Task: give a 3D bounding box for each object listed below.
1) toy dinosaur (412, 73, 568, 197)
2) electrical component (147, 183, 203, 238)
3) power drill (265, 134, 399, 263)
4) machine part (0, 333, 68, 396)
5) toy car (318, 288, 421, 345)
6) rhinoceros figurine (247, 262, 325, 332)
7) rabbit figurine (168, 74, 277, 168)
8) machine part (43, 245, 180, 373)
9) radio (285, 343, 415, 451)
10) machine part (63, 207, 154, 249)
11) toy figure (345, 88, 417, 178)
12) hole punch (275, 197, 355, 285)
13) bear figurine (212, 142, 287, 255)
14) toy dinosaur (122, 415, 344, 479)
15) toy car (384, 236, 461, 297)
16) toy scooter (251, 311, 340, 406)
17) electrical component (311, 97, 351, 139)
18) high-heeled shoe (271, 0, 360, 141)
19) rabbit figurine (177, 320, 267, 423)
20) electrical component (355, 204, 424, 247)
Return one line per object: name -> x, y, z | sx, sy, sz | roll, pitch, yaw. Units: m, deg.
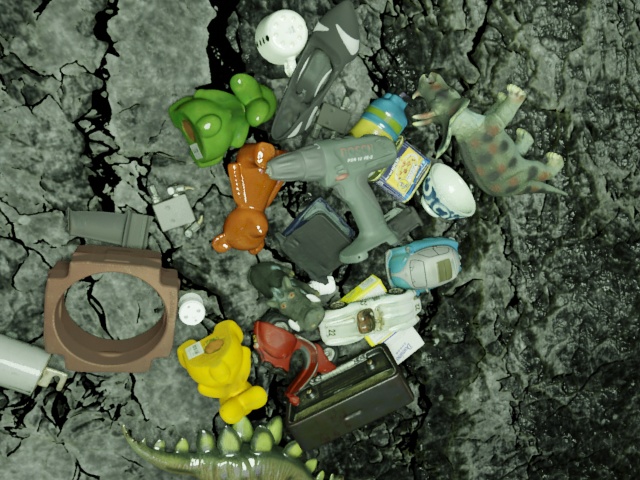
toy dinosaur -> 0.342, -0.163, 1.051 | 0.192, 0.131, 0.404 | -41, 113, 7
electrical component -> -0.246, -0.052, 0.926 | 0.078, 0.045, 0.102 | -16, 104, -15
power drill -> 0.038, -0.068, 0.895 | 0.232, 0.086, 0.207 | -24, 97, -24
machine part -> -0.532, 0.187, 0.867 | 0.243, 0.079, 0.079 | 26, 92, -18
toy car -> 0.095, 0.144, 1.008 | 0.202, 0.056, 0.073 | -12, 106, -8
rhinoceros figurine -> -0.054, 0.094, 0.939 | 0.073, 0.191, 0.112 | -50, 136, -4
rabbit figurine -> -0.143, -0.217, 0.887 | 0.170, 0.159, 0.121 | -33, 97, -25
machine part -> -0.340, 0.113, 0.889 | 0.201, 0.087, 0.201 | 5, 108, -17
radio -> 0.050, 0.290, 1.009 | 0.230, 0.131, 0.073 | -26, 108, 4
machine part -> -0.358, -0.019, 0.903 | 0.139, 0.039, 0.084 | 12, 101, -20
toy figure -> 0.098, -0.197, 0.986 | 0.089, 0.082, 0.180 | 31, 95, -8
hole punch -> -0.002, -0.003, 0.997 | 0.116, 0.092, 0.142 | -37, 113, 22
bear figurine -> -0.107, -0.064, 0.924 | 0.120, 0.132, 0.195 | 11, 90, -40
toy dinosaur -> -0.147, 0.431, 1.016 | 0.471, 0.105, 0.198 | 14, 88, -27
toy car -> 0.216, 0.054, 1.054 | 0.162, 0.103, 0.109 | -12, 104, -12
toy scooter -> -0.057, 0.224, 0.998 | 0.184, 0.075, 0.135 | 31, 69, -16
electrical component -> 0.021, -0.223, 0.988 | 0.063, 0.021, 0.094 | 20, 94, -18
high-heeled shoe -> -0.019, -0.266, 0.873 | 0.086, 0.248, 0.145 | 39, 65, 9
rabbit figurine -> -0.157, 0.254, 0.967 | 0.122, 0.163, 0.173 | -30, 125, -22
electrical component -> 0.130, -0.019, 1.029 | 0.119, 0.075, 0.047 | -38, 107, -12
